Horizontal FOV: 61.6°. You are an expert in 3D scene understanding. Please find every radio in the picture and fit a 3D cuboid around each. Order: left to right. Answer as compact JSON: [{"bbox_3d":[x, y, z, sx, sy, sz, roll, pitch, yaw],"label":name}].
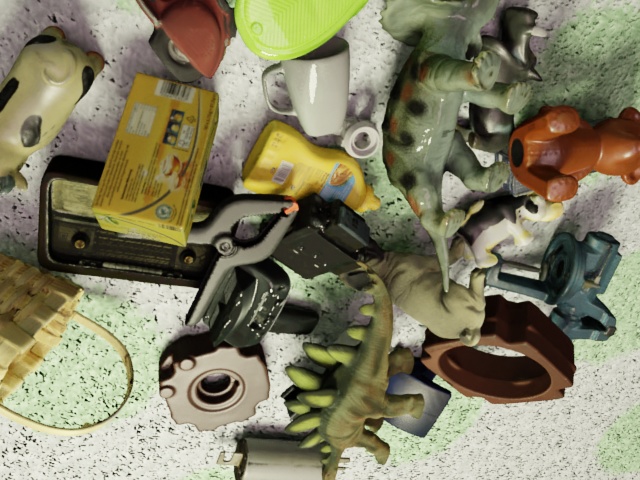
[{"bbox_3d":[-0.228,-0.017,0.679,0.229,0.073,0.131,11,114,-21],"label":"radio"}]

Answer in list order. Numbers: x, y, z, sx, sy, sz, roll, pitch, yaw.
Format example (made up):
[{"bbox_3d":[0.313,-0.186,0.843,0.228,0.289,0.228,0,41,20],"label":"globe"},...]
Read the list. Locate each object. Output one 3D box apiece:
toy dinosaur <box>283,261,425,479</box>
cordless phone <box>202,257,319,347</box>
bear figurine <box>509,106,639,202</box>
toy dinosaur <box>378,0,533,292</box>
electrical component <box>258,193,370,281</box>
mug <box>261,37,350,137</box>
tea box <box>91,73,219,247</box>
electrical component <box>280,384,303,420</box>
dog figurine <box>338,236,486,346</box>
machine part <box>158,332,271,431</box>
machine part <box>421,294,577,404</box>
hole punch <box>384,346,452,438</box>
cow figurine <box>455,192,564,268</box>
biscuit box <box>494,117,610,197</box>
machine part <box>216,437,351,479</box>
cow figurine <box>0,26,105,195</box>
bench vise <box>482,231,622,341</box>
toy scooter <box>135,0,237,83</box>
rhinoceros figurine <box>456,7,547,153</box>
[{"bbox_3d":[0.051,0.221,0.800,0.198,0.105,0.470,5,122,-18],"label":"toy dinosaur"},{"bbox_3d":[-0.065,0.093,0.784,0.184,0.089,0.146,11,123,-32],"label":"cordless phone"},{"bbox_3d":[0.355,-0.115,0.698,0.196,0.132,0.120,-2,101,-5],"label":"bear figurine"},{"bbox_3d":[0.136,-0.141,0.665,0.131,0.192,0.404,-9,126,-33],"label":"toy dinosaur"},{"bbox_3d":[-0.001,-0.002,0.721,0.134,0.058,0.114,-23,137,40],"label":"electrical component"},{"bbox_3d":[-0.012,-0.179,0.653,0.110,0.081,0.107,-20,129,-12],"label":"mug"},{"bbox_3d":[-0.176,-0.088,0.597,0.098,0.068,0.169,14,71,-7],"label":"tea box"},{"bbox_3d":[-0.022,0.270,0.905,0.075,0.048,0.119,-45,119,9],"label":"electrical component"},{"bbox_3d":[0.124,0.077,0.771,0.191,0.172,0.121,-2,129,-15],"label":"dog figurine"},{"bbox_3d":[-0.161,0.218,0.834,0.179,0.056,0.179,-8,120,-13],"label":"machine part"},{"bbox_3d":[0.283,0.179,0.865,0.201,0.087,0.201,40,142,-23],"label":"machine part"},{"bbox_3d":[0.153,0.269,0.934,0.116,0.092,0.142,17,115,-19],"label":"hole punch"},{"bbox_3d":[0.285,-0.038,0.822,0.167,0.068,0.098,-33,115,1],"label":"cow figurine"},{"bbox_3d":[0.364,-0.126,0.799,0.203,0.059,0.062,-15,119,-7],"label":"biscuit box"},{"bbox_3d":[-0.060,0.390,0.941,0.243,0.079,0.079,11,113,-22],"label":"machine part"},{"bbox_3d":[-0.313,-0.126,0.567,0.085,0.127,0.195,37,100,-26],"label":"cow figurine"},{"bbox_3d":[0.366,0.075,0.880,0.241,0.129,0.223,14,124,0],"label":"bench vise"},{"bbox_3d":[-0.147,-0.269,0.571,0.135,0.075,0.183,-37,116,4],"label":"toy scooter"},{"bbox_3d":[0.240,-0.206,0.714,0.112,0.073,0.190,-3,118,-13],"label":"rhinoceros figurine"}]
